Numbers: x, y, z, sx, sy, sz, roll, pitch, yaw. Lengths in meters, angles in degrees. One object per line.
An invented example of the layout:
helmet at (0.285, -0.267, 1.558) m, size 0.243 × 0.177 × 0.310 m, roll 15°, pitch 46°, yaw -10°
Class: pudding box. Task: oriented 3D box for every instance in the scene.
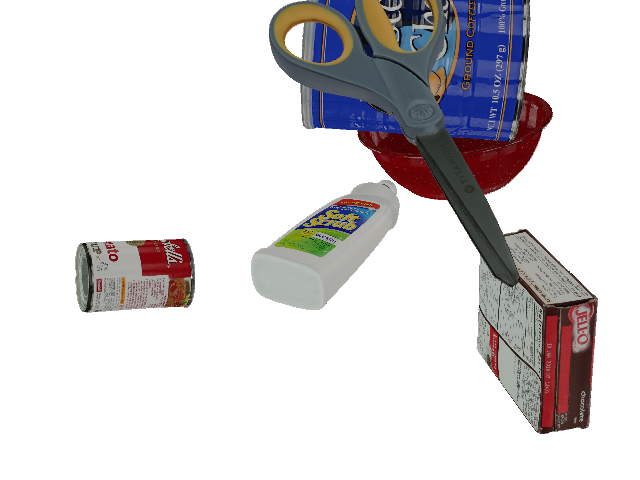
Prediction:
pudding box at (0.135, 0.055, 0.680) m, size 0.039 × 0.090 × 0.113 m, roll -7°, pitch 24°, yaw -12°

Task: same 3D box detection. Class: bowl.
bowl at (0.115, -0.077, 0.897) m, size 0.162 × 0.055 × 0.162 m, roll -9°, pitch 25°, yaw 4°

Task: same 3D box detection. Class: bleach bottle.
bleach bottle at (0.021, -0.010, 1.323) m, size 0.103 × 0.068 × 0.250 m, roll 15°, pitch 36°, yaw 25°

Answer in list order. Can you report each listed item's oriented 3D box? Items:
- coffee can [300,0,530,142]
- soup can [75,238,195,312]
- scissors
coffee can at (0.062, -0.121, 0.710) m, size 0.140 × 0.103 × 0.103 m, roll 4°, pitch 0°, yaw 4°
soup can at (-0.179, 0.034, 1.026) m, size 0.102 × 0.068 × 0.069 m, roll -2°, pitch 1°, yaw -24°
scissors at (0.026, -0.057, 0.488) m, size 0.096 × 0.202 × 0.016 m, roll -7°, pitch -37°, yaw 3°
